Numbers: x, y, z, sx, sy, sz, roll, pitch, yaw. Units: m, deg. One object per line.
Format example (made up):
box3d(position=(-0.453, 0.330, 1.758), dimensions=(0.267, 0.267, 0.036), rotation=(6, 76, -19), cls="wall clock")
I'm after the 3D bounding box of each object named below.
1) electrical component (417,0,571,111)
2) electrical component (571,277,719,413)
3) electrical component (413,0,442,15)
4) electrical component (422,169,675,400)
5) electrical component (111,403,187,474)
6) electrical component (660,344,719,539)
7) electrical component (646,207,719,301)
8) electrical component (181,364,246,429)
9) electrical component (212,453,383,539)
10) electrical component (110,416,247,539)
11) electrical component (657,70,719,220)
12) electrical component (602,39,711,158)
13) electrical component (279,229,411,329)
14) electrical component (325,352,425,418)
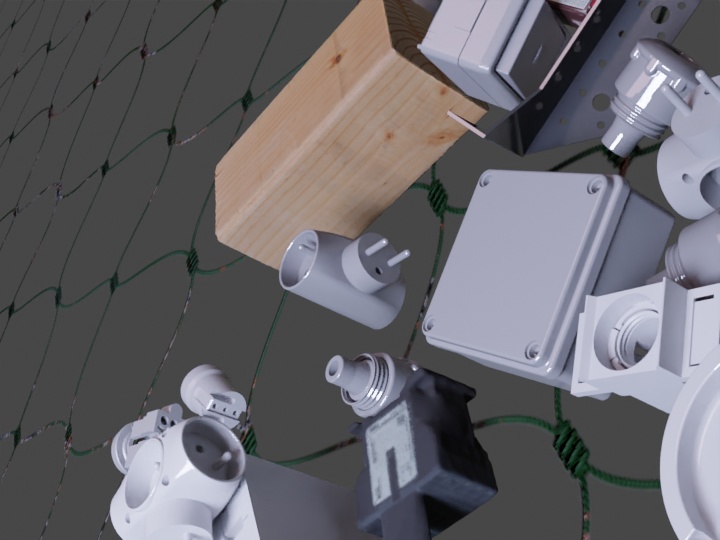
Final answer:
box3d(position=(0.092, -0.141, 0.680), dimensions=(0.061, 0.096, 0.061), rotation=(27, 91, 31), cls="electrical component")
box3d(position=(0.140, 0.037, 0.494), dimensions=(0.081, 0.064, 0.042), rotation=(-17, 55, 51), cls="electrical component")
box3d(position=(0.045, -0.195, 0.824), dimensions=(0.048, 0.048, 0.062), rotation=(-26, 41, 46), cls="electrical component")
box3d(position=(0.100, 0.004, 0.585), dimensions=(0.109, 0.056, 0.108), rotation=(12, 78, 58), cls="electrical component")
box3d(position=(-0.176, 0.149, 0.906), dimensions=(0.055, 0.048, 0.066), rotation=(-21, 51, 39), cls="electrical component")
box3d(position=(0.178, 0.076, 0.412), dimensions=(0.108, 0.060, 0.108), rotation=(-35, 42, 39), cls="electrical component")
box3d(position=(0.164, -0.002, 0.506), dimensions=(0.062, 0.043, 0.043), rotation=(-36, 41, 41), cls="electrical component")
box3d(position=(-0.116, 0.102, 0.854), dimensions=(0.046, 0.040, 0.040), rotation=(34, 97, 52), cls="electrical component")
box3d(position=(-0.023, 0.198, 0.581), dimensions=(0.060, 0.105, 0.186), rotation=(-52, 33, 20), cls="electrical component")
box3d(position=(-0.101, 0.134, 0.596), dimensions=(0.077, 0.044, 0.079), rotation=(-45, 36, 29), cls="electrical component")
box3d(position=(0.173, -0.064, 0.503), dimensions=(0.077, 0.079, 0.044), rotation=(-18, 41, 50), cls="electrical component")
box3d(position=(0.156, -0.090, 0.583), dimensions=(0.062, 0.048, 0.048), rotation=(-57, 31, 26), cls="electrical component")
box3d(position=(0.000, 0.000, 0.717), dimensions=(0.079, 0.077, 0.043), rotation=(-32, 44, 42), cls="electrical component")
box3d(position=(0.008, 0.071, 0.668), dimensions=(0.048, 0.062, 0.048), rotation=(-36, 41, 39), cls="electrical component")
